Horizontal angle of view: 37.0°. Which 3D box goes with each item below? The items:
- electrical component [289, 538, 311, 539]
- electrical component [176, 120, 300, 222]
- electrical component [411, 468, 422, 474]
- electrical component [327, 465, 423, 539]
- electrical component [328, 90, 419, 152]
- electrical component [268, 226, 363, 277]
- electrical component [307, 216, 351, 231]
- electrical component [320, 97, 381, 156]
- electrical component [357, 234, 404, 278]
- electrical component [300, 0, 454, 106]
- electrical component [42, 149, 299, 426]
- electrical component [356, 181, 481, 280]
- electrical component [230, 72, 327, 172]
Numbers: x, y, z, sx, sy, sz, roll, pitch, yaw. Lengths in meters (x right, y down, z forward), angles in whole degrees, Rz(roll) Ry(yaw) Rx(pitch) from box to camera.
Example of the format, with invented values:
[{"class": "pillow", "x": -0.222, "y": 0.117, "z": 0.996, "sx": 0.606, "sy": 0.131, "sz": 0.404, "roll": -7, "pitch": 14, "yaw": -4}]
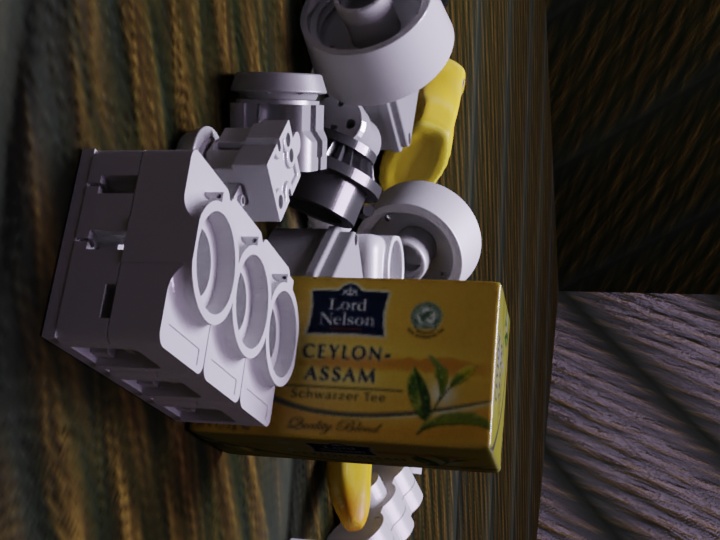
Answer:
[{"class": "electrical component", "x": -0.023, "y": 0.262, "z": 0.775, "sx": 0.108, "sy": 0.056, "sz": 0.108, "roll": 70, "pitch": 25, "yaw": -55}, {"class": "electrical component", "x": -0.067, "y": -0.054, "z": 0.581, "sx": 0.066, "sy": 0.055, "sz": 0.048, "roll": -72, "pitch": 158, "yaw": -49}, {"class": "electrical component", "x": 0.045, "y": 0.162, "z": 1.059, "sx": 0.079, "sy": 0.044, "sz": 0.077, "roll": 44, "pitch": 49, "yaw": -71}, {"class": "electrical component", "x": 0.007, "y": 0.194, "z": 0.902, "sx": 0.073, "sy": 0.052, "sz": 0.138, "roll": 64, "pitch": 22, "yaw": -14}, {"class": "electrical component", "x": 0.011, "y": -0.170, "z": 0.879, "sx": 0.108, "sy": 0.056, "sz": 0.108, "roll": 70, "pitch": 25, "yaw": -55}, {"class": "electrical component", "x": -0.031, "y": 0.034, "z": 0.725, "sx": 0.078, "sy": 0.057, "sz": 0.113, "roll": -67, "pitch": 154, "yaw": -56}, {"class": "electrical component", "x": -0.023, "y": -0.050, "z": 0.791, "sx": 0.046, "sy": 0.040, "sz": 0.040, "roll": 82, "pitch": 16, "yaw": -52}, {"class": "electrical component", "x": -0.011, "y": -0.104, "z": 0.819, "sx": 0.055, "sy": 0.045, "sz": 0.045, "roll": 40, "pitch": 53, "yaw": -71}, {"class": "electrical component", "x": 0.000, "y": 0.000, "z": 0.841, "sx": 0.095, "sy": 0.059, "sz": 0.053, "roll": 4, "pitch": 87, "yaw": -76}, {"class": "electrical component", "x": 0.009, "y": -0.179, "z": 0.776, "sx": 0.060, "sy": 0.108, "sz": 0.108, "roll": 61, "pitch": 32, "yaw": -52}, {"class": "electrical component", "x": -0.081, "y": 0.014, "z": 0.520, "sx": 0.150, "sy": 0.062, "sz": 0.089, "roll": 58, "pitch": 35, "yaw": -65}, {"class": "electrical component", "x": 0.046, "y": -0.017, "z": 0.933, "sx": 0.060, "sy": 0.108, "sz": 0.108, "roll": -49, "pitch": 138, "yaw": -60}, {"class": "electrical component", "x": -0.049, "y": -0.090, "z": 0.648, "sx": 0.078, "sy": 0.058, "sz": 0.057, "roll": -30, "pitch": 123, "yaw": -74}]
